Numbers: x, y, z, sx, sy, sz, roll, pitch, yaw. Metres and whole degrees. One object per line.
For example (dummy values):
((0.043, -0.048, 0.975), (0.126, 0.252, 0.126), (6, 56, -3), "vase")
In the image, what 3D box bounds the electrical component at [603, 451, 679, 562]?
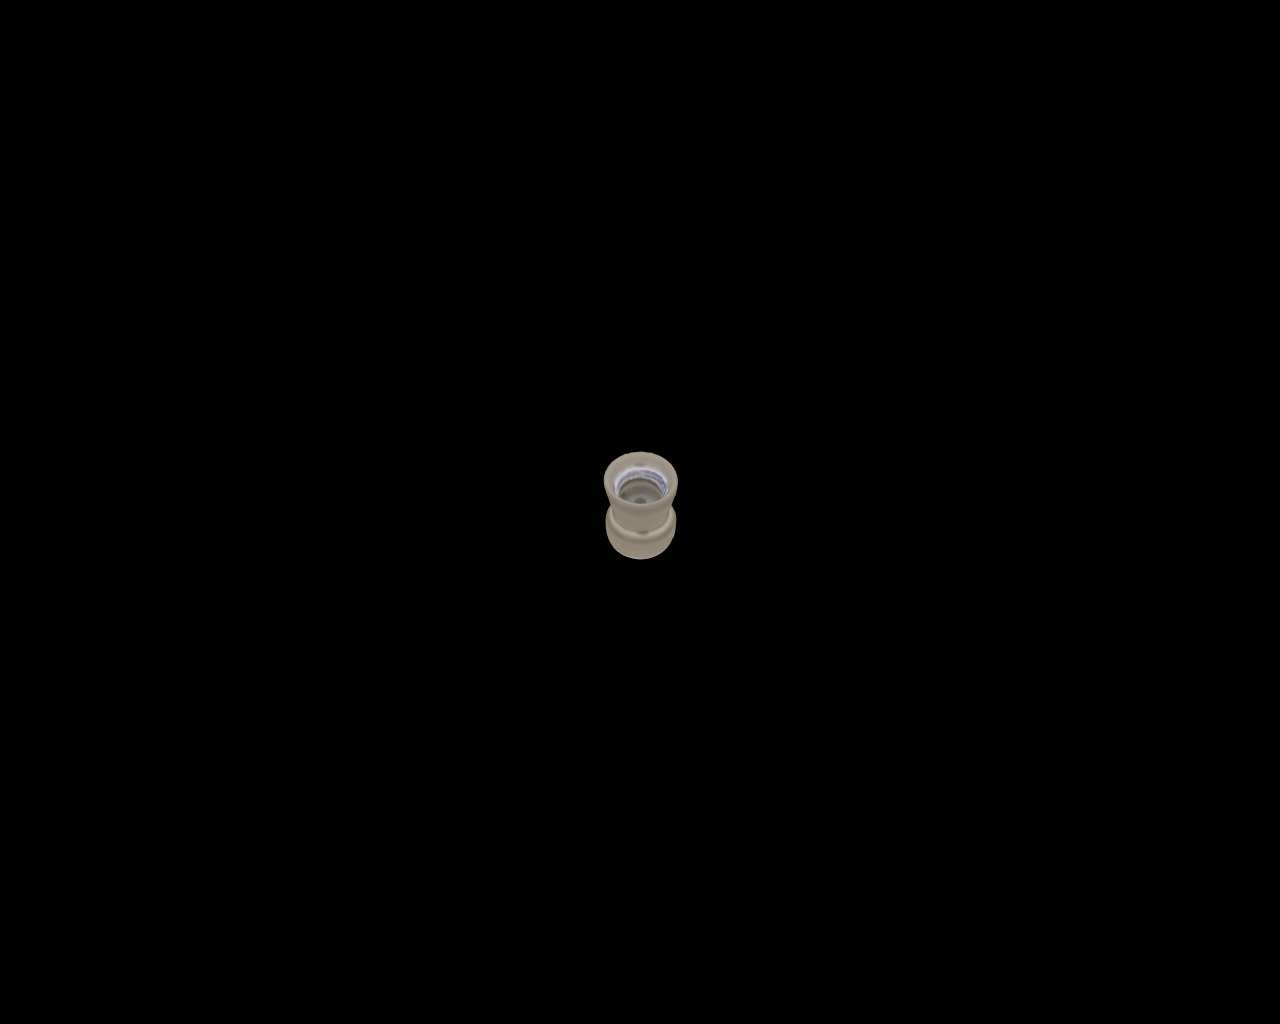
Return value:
((0.001, -0.003, 0.650), (0.045, 0.045, 0.055), (0, -41, 0), "electrical component")
